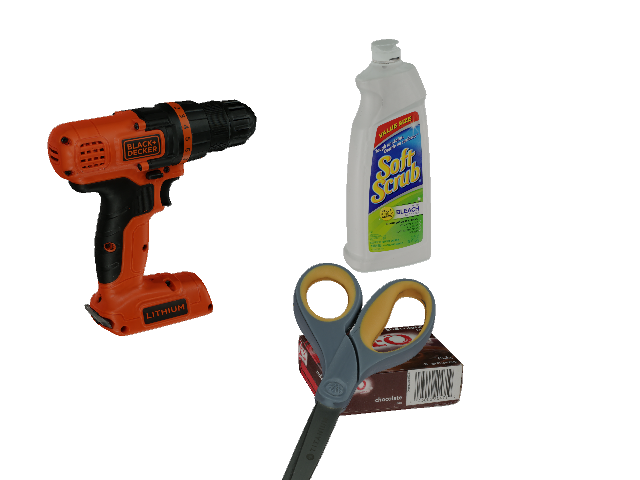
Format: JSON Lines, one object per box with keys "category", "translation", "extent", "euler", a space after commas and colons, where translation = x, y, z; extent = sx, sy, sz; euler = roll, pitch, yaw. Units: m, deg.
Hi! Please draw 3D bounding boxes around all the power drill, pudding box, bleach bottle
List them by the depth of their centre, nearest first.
{"category": "pudding box", "translation": [0.046, 0.102, 0.855], "extent": [0.113, 0.039, 0.090], "euler": [-2, 17, -15]}
{"category": "power drill", "translation": [-0.134, -0.024, 0.906], "extent": [0.184, 0.188, 0.057], "euler": [-13, 22, -31]}
{"category": "bleach bottle", "translation": [0.070, -0.094, 1.181], "extent": [0.102, 0.251, 0.068], "euler": [-10, 23, -12]}

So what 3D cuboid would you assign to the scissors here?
{"category": "scissors", "translation": [-0.005, 0.075, 0.612], "extent": [0.096, 0.016, 0.201], "euler": [30, 46, 21]}
